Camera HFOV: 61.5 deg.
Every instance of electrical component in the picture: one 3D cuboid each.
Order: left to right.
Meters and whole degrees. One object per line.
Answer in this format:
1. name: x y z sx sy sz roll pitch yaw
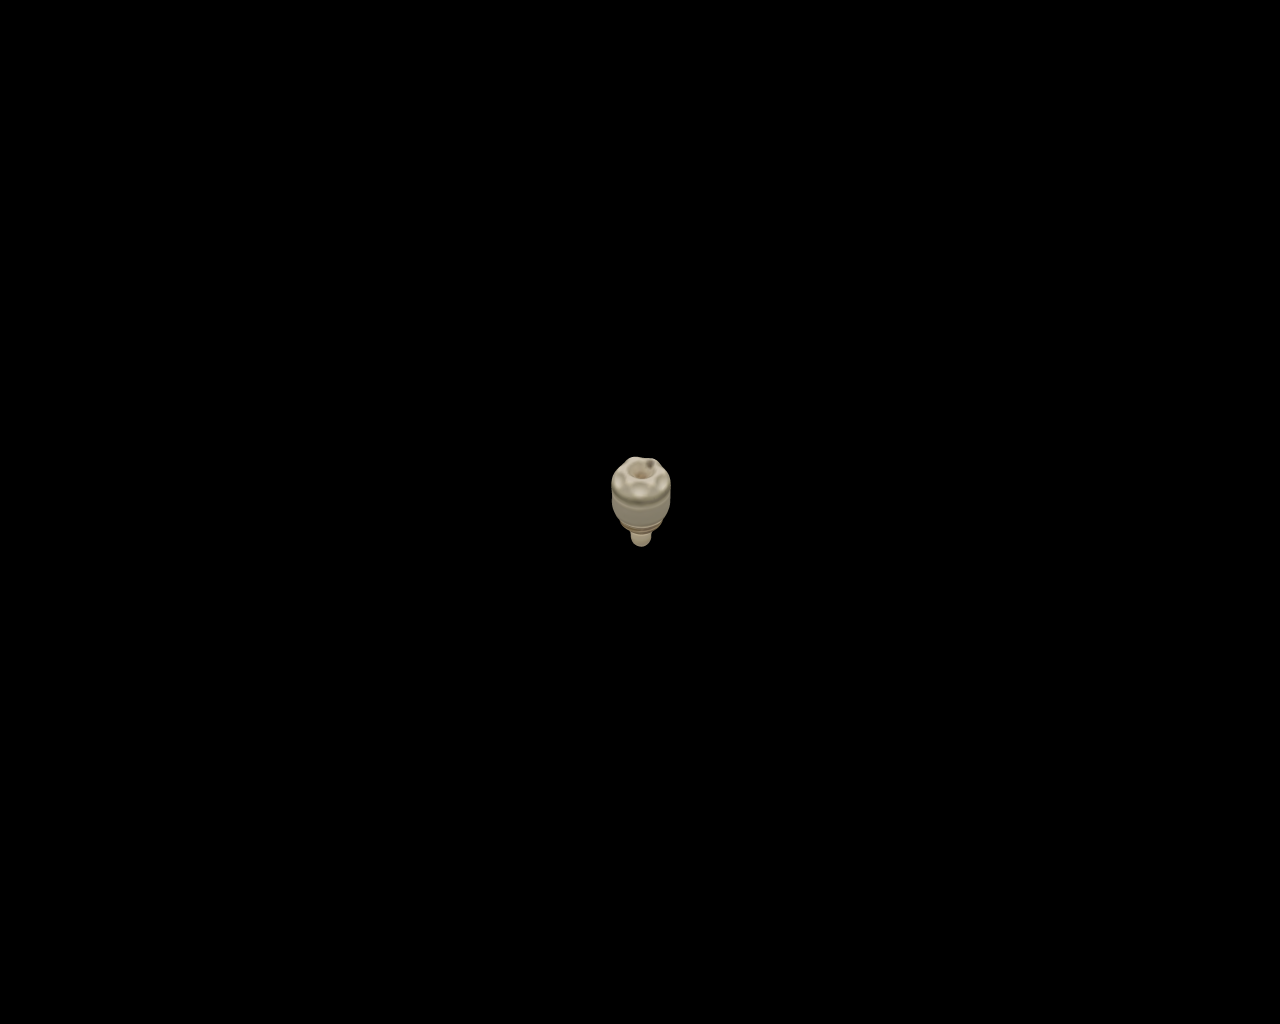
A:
1. electrical component: 0.001 -0.003 0.650 0.035 0.061 0.035 0 42 0
